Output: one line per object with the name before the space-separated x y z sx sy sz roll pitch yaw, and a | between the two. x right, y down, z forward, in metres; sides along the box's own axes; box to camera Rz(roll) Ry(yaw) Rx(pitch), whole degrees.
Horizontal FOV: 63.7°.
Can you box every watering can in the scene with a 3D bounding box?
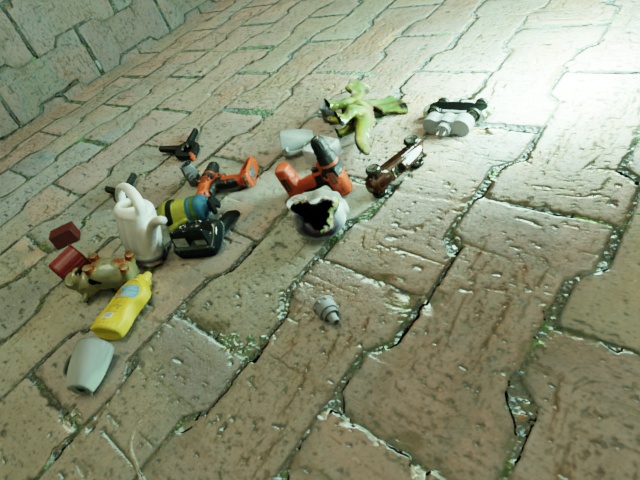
watering can | -0.466 -0.026 1.358 0.105 0.220 0.351 -23 33 -29

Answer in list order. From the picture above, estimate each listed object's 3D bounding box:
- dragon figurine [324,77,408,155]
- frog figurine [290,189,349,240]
dragon figurine | 0.154 -0.389 1.571 0.244 0.119 0.419 -21 45 -10
frog figurine | 0.004 -0.064 1.271 0.137 0.123 0.160 -29 0 9
